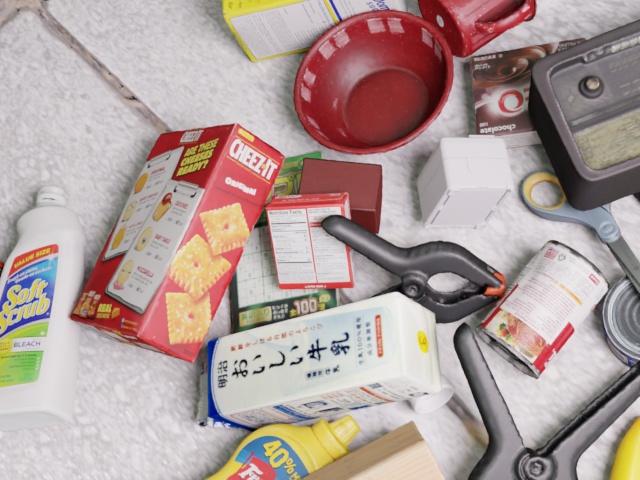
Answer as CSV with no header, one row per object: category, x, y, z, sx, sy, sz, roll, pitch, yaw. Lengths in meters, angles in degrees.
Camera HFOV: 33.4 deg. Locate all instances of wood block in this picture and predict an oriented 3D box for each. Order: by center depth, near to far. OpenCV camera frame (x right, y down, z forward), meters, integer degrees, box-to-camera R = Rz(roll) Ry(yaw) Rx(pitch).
wood block,0.009,0.240,0.861,0.206,0.090,0.091,-27,92,-1

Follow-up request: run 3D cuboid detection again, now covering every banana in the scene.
banana,0.262,0.237,0.836,0.069,0.037,0.198,-11,65,-5

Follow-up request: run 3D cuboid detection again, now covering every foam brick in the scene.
foam brick,0.020,-0.042,1.018,0.078,0.053,0.051,6,66,8

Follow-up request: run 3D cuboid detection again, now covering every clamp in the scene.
clamp,0.181,0.177,0.863,0.164,0.036,0.210,5,90,-1
clamp,0.077,0.045,0.961,0.171,0.120,0.039,12,32,5

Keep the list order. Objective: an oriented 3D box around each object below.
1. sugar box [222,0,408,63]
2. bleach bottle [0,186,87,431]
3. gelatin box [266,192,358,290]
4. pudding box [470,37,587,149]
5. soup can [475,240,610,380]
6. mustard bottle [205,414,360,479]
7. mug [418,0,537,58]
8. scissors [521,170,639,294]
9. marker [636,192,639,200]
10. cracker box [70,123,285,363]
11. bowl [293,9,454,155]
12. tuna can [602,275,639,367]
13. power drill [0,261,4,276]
sugar box,-0.004,-0.239,1.097,0.176,0.093,0.048,-11,65,14
bleach bottle,-0.292,0.063,1.090,0.103,0.068,0.251,-8,64,14
gelatin box,-0.006,0.001,0.987,0.073,0.089,0.030,-2,25,13
pudding box,0.202,-0.136,1.010,0.114,0.039,0.090,-8,66,16
soup can,0.191,0.059,0.915,0.069,0.068,0.102,37,83,28
mustard bottle,-0.044,0.219,0.936,0.191,0.058,0.096,-38,68,0
mug,0.154,-0.225,1.022,0.081,0.093,0.117,-35,40,-9
scissors,0.233,-0.006,0.936,0.096,0.016,0.201,-18,50,20
marker,0.313,-0.003,0.926,0.020,0.020,0.121,-31,61,5
cracker box,-0.137,0.001,1.019,0.164,0.072,0.213,3,65,56
bowl,0.058,-0.146,1.056,0.162,0.055,0.162,-7,66,17
tuna can,0.281,0.067,0.899,0.086,0.033,0.086,-7,66,17
power drill,-0.410,0.102,1.119,0.185,0.057,0.187,7,73,18
